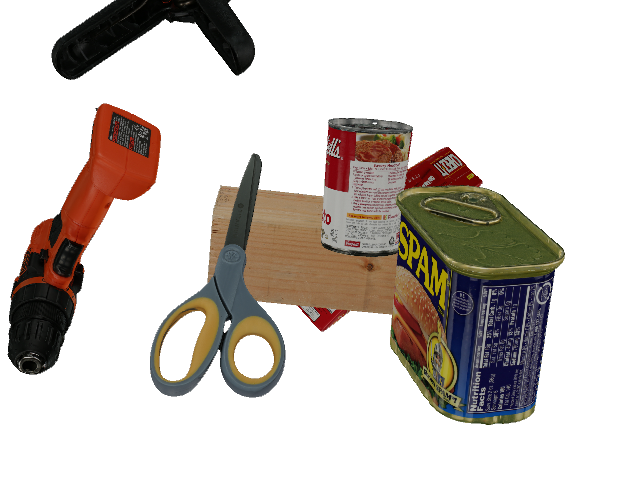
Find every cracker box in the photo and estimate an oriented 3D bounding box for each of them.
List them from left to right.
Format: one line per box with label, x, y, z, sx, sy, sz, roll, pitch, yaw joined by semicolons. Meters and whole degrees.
cracker box;0.075;-0.004;1.272;0.214;0.072;0.163;-48;-8;34

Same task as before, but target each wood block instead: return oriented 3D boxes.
wood block;-0.005;0.010;1.064;0.206;0.091;0.090;6;21;-2

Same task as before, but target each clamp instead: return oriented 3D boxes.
clamp;-0.079;-0.151;0.661;0.120;0.171;0.039;11;-42;13

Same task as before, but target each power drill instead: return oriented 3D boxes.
power drill;-0.197;-0.004;0.866;0.057;0.188;0.184;25;28;-23

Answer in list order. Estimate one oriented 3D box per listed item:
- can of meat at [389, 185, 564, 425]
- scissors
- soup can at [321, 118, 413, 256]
can of meat;0.071;0.029;0.522;0.057;0.084;0.102;-4;24;-14
scissors;-0.046;0.026;0.729;0.096;0.201;0.016;21;-33;11
soup can;0.037;-0.044;0.860;0.068;0.102;0.068;4;13;-1
